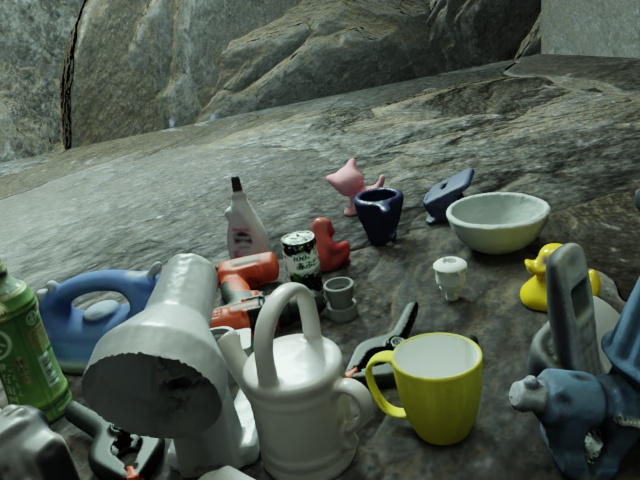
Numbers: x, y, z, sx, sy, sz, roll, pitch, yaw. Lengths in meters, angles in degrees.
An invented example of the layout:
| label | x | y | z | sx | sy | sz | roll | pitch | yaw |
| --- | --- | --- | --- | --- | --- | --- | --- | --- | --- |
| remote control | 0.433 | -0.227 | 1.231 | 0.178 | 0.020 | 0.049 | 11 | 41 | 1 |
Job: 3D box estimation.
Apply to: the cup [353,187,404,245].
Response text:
| label | x | y | z | sx | sy | sz | roll | pitch | yaw |
| --- | --- | --- | --- | --- | --- | --- | --- | --- | --- |
| cup | 0.114 | -0.036 | 1.048 | 0.091 | 0.095 | 0.117 | -11 | 22 | -4 |

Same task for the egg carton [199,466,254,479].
| label | x | y | z | sx | sy | sz | roll | pitch | yaw |
| --- | --- | --- | --- | --- | --- | --- | --- | --- | --- |
| egg carton | -0.066 | 0.251 | 0.461 | 0.149 | 0.069 | 0.107 | 9 | 28 | 37 |

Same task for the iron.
| label | x | y | z | sx | sy | sz | roll | pitch | yaw |
| --- | --- | --- | --- | --- | --- | --- | --- | --- | --- |
| iron | -0.316 | 0.104 | 0.813 | 0.258 | 0.141 | 0.118 | -6 | 23 | 8 |

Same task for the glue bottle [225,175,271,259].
| label | x | y | z | sx | sy | sz | roll | pitch | yaw |
| --- | --- | --- | --- | --- | --- | --- | --- | --- | --- |
| glue bottle | -0.139 | -0.034 | 1.036 | 0.078 | 0.173 | 0.037 | -3 | 23 | 15 |

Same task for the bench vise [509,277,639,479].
| label | x | y | z | sx | sy | sz | roll | pitch | yaw |
| --- | --- | --- | --- | --- | --- | --- | --- | --- | --- |
| bench vise | 0.275 | 0.105 | 0.486 | 0.208 | 0.220 | 0.121 | -16 | 24 | -17 |

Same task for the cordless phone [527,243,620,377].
| label | x | y | z | sx | sy | sz | roll | pitch | yaw |
| --- | --- | --- | --- | --- | --- | --- | --- | --- | --- |
| cordless phone | 0.278 | 0.079 | 0.592 | 0.093 | 0.185 | 0.148 | 13 | 31 | 42 |

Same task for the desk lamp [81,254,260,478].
| label | x | y | z | sx | sy | sz | roll | pitch | yaw |
| --- | --- | --- | --- | --- | --- | --- | --- | --- | --- |
| desk lamp | -0.130 | 0.135 | 0.575 | 0.118 | 0.214 | 0.203 | -6 | 23 | 7 |

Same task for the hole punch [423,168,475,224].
| label | x | y | z | sx | sy | sz | roll | pitch | yaw |
| --- | --- | --- | --- | --- | --- | --- | --- | --- | --- |
| hole punch | 0.255 | -0.089 | 1.128 | 0.100 | 0.091 | 0.109 | 0 | 24 | 21 |

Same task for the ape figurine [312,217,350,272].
| label | x | y | z | sx | sy | sz | roll | pitch | yaw |
| --- | --- | --- | --- | --- | --- | --- | --- | --- | --- |
| ape figurine | 0.009 | 0.004 | 0.997 | 0.076 | 0.092 | 0.077 | -25 | 28 | -34 |

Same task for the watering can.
| label | x | y | z | sx | sy | sz | roll | pitch | yaw |
| --- | --- | --- | --- | --- | --- | --- | --- | --- | --- |
| watering can | -0.032 | 0.134 | 0.565 | 0.172 | 0.194 | 0.101 | -4 | 23 | 12 |

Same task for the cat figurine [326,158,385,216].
| label | x | y | z | sx | sy | sz | roll | pitch | yaw |
| --- | --- | --- | --- | --- | --- | --- | --- | --- | --- |
| cat figurine | 0.083 | -0.114 | 1.217 | 0.127 | 0.118 | 0.067 | 3 | 25 | 27 |

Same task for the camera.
| label | x | y | z | sx | sy | sz | roll | pitch | yaw |
| --- | --- | --- | --- | --- | --- | --- | --- | --- | --- |
| camera | -0.339 | 0.233 | 0.566 | 0.142 | 0.101 | 0.137 | 5 | 26 | 30 |

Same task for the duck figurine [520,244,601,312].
| label | x | y | z | sx | sy | sz | roll | pitch | yaw |
| --- | --- | --- | --- | --- | --- | --- | --- | --- | --- |
| duck figurine | 0.328 | 0.046 | 0.783 | 0.104 | 0.086 | 0.077 | -5 | 23 | 10 |

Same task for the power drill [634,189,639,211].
| label | x | y | z | sx | sy | sz | roll | pitch | yaw |
| --- | --- | --- | --- | --- | --- | --- | --- | --- | --- |
| power drill | 0.410 | 0.060 | 0.557 | 0.076 | 0.209 | 0.228 | -21 | 25 | -26 |

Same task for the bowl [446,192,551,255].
| label | x | y | z | sx | sy | sz | roll | pitch | yaw |
| --- | --- | --- | --- | --- | --- | --- | --- | --- | --- |
| bowl | 0.299 | -0.020 | 0.968 | 0.167 | 0.075 | 0.167 | -8 | 22 | 3 |
